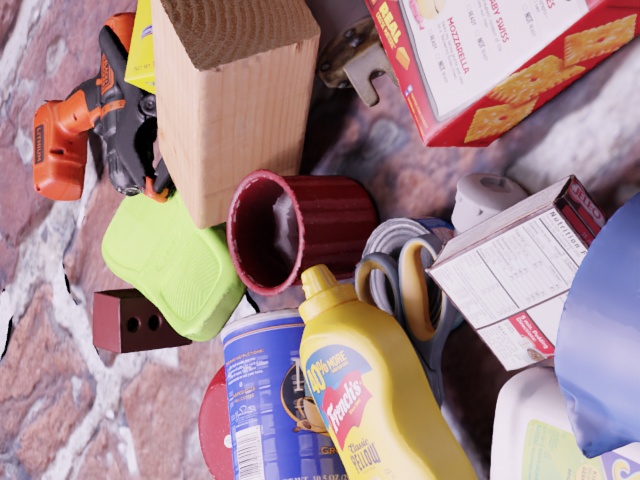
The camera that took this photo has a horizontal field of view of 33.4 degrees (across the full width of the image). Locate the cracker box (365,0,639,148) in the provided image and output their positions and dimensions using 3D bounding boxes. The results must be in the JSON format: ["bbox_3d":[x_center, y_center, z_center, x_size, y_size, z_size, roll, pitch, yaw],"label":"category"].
[{"bbox_3d":[0.122,-0.177,0.638,0.214,0.071,0.164,-38,65,44],"label":"cracker box"}]

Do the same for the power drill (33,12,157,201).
[{"bbox_3d":[-0.216,-0.104,1.038,0.188,0.057,0.184,-28,58,46],"label":"power drill"}]

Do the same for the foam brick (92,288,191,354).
[{"bbox_3d":[-0.167,0.073,0.999,0.051,0.078,0.053,9,100,51],"label":"foam brick"}]

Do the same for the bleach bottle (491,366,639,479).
[{"bbox_3d":[0.210,0.148,0.574,0.251,0.067,0.102,14,106,46],"label":"bleach bottle"}]

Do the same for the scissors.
[{"bbox_3d":[0.060,0.093,0.728,0.096,0.016,0.202,14,109,48],"label":"scissors"}]

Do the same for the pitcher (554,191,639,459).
[{"bbox_3d":[0.245,0.059,0.484,0.243,0.144,0.149,25,125,42],"label":"pitcher"}]

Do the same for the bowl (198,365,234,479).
[{"bbox_3d":[-0.054,0.161,0.892,0.162,0.055,0.162,7,100,50],"label":"bowl"}]

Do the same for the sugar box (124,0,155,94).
[{"bbox_3d":[-0.105,-0.214,0.882,0.094,0.048,0.176,-3,77,41],"label":"sugar box"}]

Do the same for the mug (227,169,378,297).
[{"bbox_3d":[-0.005,0.001,0.797,0.117,0.081,0.093,55,132,31],"label":"mug"}]

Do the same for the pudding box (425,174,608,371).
[{"bbox_3d":[0.132,0.023,0.642,0.090,0.039,0.114,52,135,-7],"label":"pudding box"}]

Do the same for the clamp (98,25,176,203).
[{"bbox_3d":[-0.150,-0.119,0.933,0.120,0.039,0.171,5,79,25],"label":"clamp"}]

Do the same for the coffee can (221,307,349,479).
[{"bbox_3d":[-0.017,0.131,0.788,0.103,0.102,0.140,-30,60,47],"label":"coffee can"}]

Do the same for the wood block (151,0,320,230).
[{"bbox_3d":[-0.066,-0.105,0.787,0.206,0.090,0.090,102,145,-60],"label":"wood block"}]

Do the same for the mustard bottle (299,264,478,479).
[{"bbox_3d":[0.034,0.104,0.703,0.096,0.058,0.192,-45,65,54],"label":"mustard bottle"}]

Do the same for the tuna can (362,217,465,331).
[{"bbox_3d":[0.069,0.026,0.748,0.086,0.033,0.086,7,99,49],"label":"tuna can"}]
